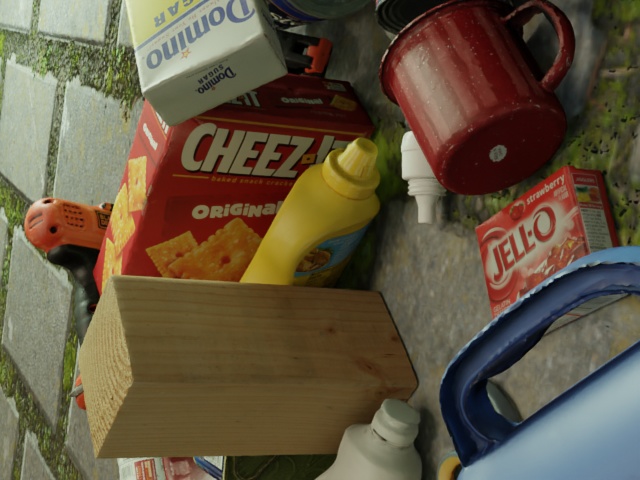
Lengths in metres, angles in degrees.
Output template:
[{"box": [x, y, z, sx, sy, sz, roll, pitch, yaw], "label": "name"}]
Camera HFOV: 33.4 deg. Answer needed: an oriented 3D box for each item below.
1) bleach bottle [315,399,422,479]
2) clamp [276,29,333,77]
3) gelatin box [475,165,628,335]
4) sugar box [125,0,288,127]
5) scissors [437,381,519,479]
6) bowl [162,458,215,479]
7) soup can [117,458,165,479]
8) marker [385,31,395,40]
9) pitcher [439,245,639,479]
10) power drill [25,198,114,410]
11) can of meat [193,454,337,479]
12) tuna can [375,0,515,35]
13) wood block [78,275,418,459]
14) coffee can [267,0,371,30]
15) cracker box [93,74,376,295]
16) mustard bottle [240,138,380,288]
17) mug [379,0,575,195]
[{"box": [0.011, 0.218, 0.760, 0.103, 0.068, 0.251, 52, 129, 52], "label": "bleach bottle"}, {"box": [-0.045, -0.147, 0.907, 0.172, 0.120, 0.039, 12, 85, 42], "label": "clamp"}, {"box": [0.127, 0.010, 0.601, 0.089, 0.030, 0.073, -39, 52, 54], "label": "gelatin box"}, {"box": [-0.088, -0.169, 0.745, 0.093, 0.048, 0.176, -24, 51, 9], "label": "sugar box"}, {"box": [0.119, 0.159, 0.612, 0.202, 0.016, 0.096, 56, 135, 50], "label": "scissors"}, {"box": [-0.093, 0.172, 0.970, 0.162, 0.055, 0.162, -16, 72, 61], "label": "bowl"}, {"box": [-0.182, 0.221, 1.120, 0.069, 0.068, 0.102, -52, 43, 47], "label": "soup can"}, {"box": [0.082, -0.172, 0.726, 0.121, 0.020, 0.020, -36, 55, 55], "label": "marker"}, {"box": [0.161, 0.075, 0.418, 0.243, 0.149, 0.145, -52, 28, 41], "label": "pitcher"}, {"box": [-0.170, 0.058, 0.946, 0.057, 0.184, 0.188, -31, 64, 29], "label": "power drill"}, {"box": [-0.040, 0.162, 0.824, 0.084, 0.102, 0.057, 5, 90, 65], "label": "can of meat"}, {"box": [0.077, -0.155, 0.662, 0.086, 0.086, 0.034, -21, 65, 60], "label": "tuna can"}, {"box": [-0.051, 0.089, 0.741, 0.091, 0.205, 0.090, -61, 36, 38], "label": "wood block"}, {"box": [-0.025, -0.220, 0.847, 0.140, 0.102, 0.103, 9, 94, 62], "label": "coffee can"}, {"box": [-0.072, -0.029, 0.844, 0.214, 0.163, 0.072, -65, 37, 35], "label": "cracker box"}, {"box": [-0.006, 0.001, 0.788, 0.058, 0.096, 0.192, 46, 131, 19], "label": "mustard bottle"}, {"box": [0.099, -0.087, 0.617, 0.117, 0.093, 0.081, -41, 53, 28], "label": "mug"}]
